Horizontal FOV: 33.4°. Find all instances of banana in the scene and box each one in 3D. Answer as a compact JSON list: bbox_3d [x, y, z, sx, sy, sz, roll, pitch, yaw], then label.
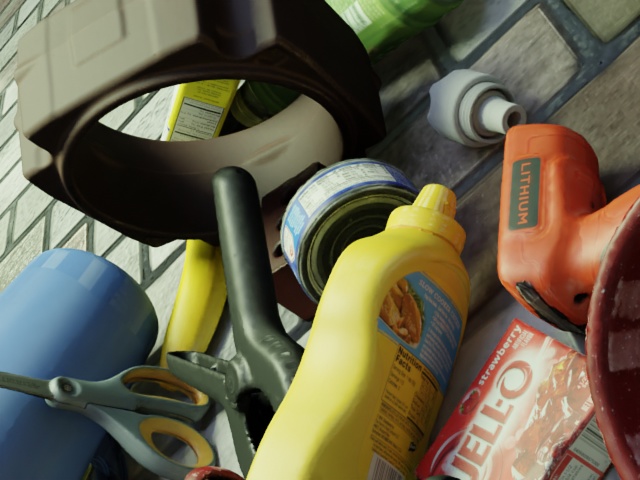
[{"bbox_3d":[-0.089,0.021,0.790,0.070,0.037,0.198,-51,27,34],"label":"banana"}]

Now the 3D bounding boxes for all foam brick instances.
[{"bbox_3d":[-0.004,0.001,0.671,0.053,0.051,0.078,-32,37,34],"label":"foam brick"}]

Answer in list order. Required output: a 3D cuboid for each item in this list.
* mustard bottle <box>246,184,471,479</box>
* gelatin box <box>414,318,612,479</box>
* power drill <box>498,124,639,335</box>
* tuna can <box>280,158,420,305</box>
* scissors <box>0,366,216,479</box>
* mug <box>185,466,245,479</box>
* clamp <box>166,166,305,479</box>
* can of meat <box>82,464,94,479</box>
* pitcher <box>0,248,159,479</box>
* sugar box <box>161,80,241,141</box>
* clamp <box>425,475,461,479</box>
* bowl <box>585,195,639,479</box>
[{"bbox_3d":[0.030,0.057,0.521,0.058,0.096,0.191,4,62,37],"label":"mustard bottle"},{"bbox_3d":[0.091,0.088,0.471,0.089,0.030,0.073,-56,30,-1],"label":"gelatin box"},{"bbox_3d":[0.168,-0.046,0.465,0.188,0.057,0.184,-25,42,41],"label":"power drill"},{"bbox_3d":[0.023,0.000,0.600,0.086,0.086,0.034,-48,33,11],"label":"tuna can"},{"bbox_3d":[-0.140,0.107,0.637,0.016,0.201,0.096,-54,52,25],"label":"scissors"},{"bbox_3d":[-0.063,0.176,0.550,0.093,0.081,0.117,-16,48,47],"label":"mug"},{"bbox_3d":[-0.039,0.084,0.614,0.210,0.036,0.165,63,145,36],"label":"clamp"},{"bbox_3d":[-0.221,0.181,0.796,0.084,0.057,0.102,4,64,54],"label":"can of meat"},{"bbox_3d":[-0.196,0.127,0.698,0.145,0.149,0.242,14,44,15],"label":"pitcher"},{"bbox_3d":[-0.083,-0.127,0.803,0.176,0.048,0.093,120,162,-62],"label":"sugar box"},{"bbox_3d":[0.030,0.195,0.435,0.172,0.039,0.120,-58,33,19],"label":"clamp"},{"bbox_3d":[0.170,0.038,0.344,0.162,0.055,0.162,1,91,45],"label":"bowl"}]
